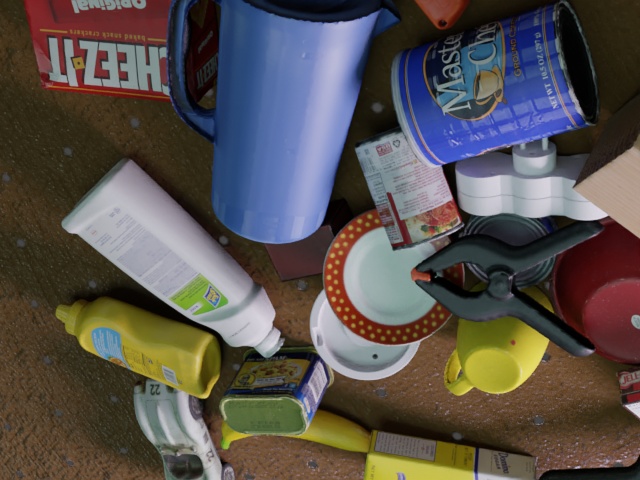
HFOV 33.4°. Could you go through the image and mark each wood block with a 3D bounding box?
[{"bbox_3d":[0.320,-0.028,0.847,0.206,0.090,0.091,35,154,-3],"label":"wood block"}]

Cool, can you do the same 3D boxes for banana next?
[{"bbox_3d":[-0.033,0.208,1.189,0.198,0.037,0.069,-2,144,25],"label":"banana"}]

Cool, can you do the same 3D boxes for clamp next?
[{"bbox_3d":[0.327,0.240,1.045,0.165,0.036,0.210,43,112,16],"label":"clamp"},{"bbox_3d":[0.168,0.046,0.943,0.172,0.039,0.120,-4,91,23],"label":"clamp"}]

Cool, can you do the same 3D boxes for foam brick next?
[{"bbox_3d":[-0.007,0.001,1.033,0.078,0.053,0.051,-12,116,28],"label":"foam brick"}]

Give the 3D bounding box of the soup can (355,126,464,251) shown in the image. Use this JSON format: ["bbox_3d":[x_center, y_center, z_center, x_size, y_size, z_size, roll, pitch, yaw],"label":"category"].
[{"bbox_3d":[0.078,-0.049,0.943,0.069,0.068,0.102,-18,95,30],"label":"soup can"}]

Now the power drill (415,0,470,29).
[{"bbox_3d":[0.146,-0.245,0.814,0.188,0.057,0.184,-35,100,31],"label":"power drill"}]

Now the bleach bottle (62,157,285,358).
[{"bbox_3d":[-0.140,0.033,1.101,0.250,0.068,0.103,44,131,-13],"label":"bleach bottle"}]

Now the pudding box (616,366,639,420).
[{"bbox_3d":[0.333,0.142,0.968,0.090,0.039,0.113,-18,143,30],"label":"pudding box"}]

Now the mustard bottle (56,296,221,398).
[{"bbox_3d":[-0.204,0.108,1.168,0.192,0.058,0.096,18,147,15],"label":"mustard bottle"}]

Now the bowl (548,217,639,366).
[{"bbox_3d":[0.283,0.058,0.955,0.162,0.055,0.162,10,124,15],"label":"bowl"}]

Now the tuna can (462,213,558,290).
[{"bbox_3d":[0.174,0.001,0.974,0.086,0.033,0.086,10,124,15],"label":"tuna can"}]

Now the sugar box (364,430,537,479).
[{"bbox_3d":[0.135,0.262,1.136,0.176,0.048,0.093,9,124,9],"label":"sugar box"}]

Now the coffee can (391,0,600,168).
[{"bbox_3d":[0.142,-0.124,0.863,0.140,0.102,0.103,-13,115,27],"label":"coffee can"}]

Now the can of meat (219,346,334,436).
[{"bbox_3d":[-0.046,0.160,1.131,0.102,0.083,0.057,-4,120,23],"label":"can of meat"}]

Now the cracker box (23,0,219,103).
[{"bbox_3d":[-0.181,-0.233,0.939,0.164,0.072,0.214,8,124,17],"label":"cracker box"}]

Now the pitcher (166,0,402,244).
[{"bbox_3d":[-0.041,-0.120,0.923,0.149,0.144,0.243,36,134,27],"label":"pitcher"}]
